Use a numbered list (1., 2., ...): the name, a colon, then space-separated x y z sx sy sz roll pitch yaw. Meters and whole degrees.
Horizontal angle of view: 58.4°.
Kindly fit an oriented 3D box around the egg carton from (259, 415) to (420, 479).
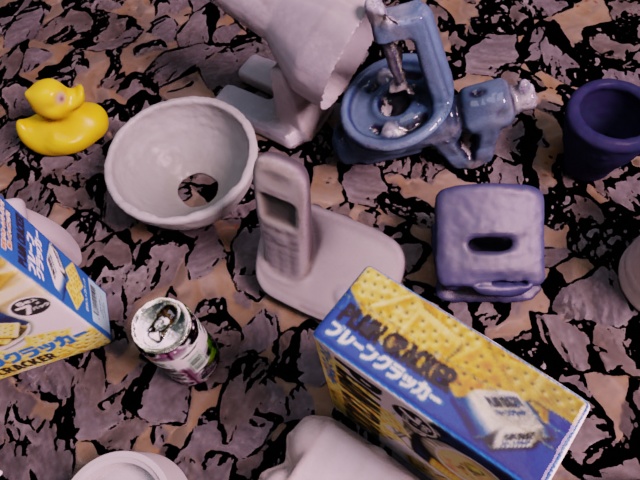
1. egg carton: 0.024 0.220 0.471 0.150 0.069 0.107 29 68 18

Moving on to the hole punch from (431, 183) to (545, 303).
1. hole punch: 0.165 0.005 0.559 0.108 0.091 0.101 -1 62 4

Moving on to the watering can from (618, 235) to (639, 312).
1. watering can: 0.347 0.002 0.486 0.101 0.194 0.172 -38 66 -14

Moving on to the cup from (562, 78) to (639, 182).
1. cup: 0.308 -0.105 0.602 0.117 0.095 0.092 8 63 9

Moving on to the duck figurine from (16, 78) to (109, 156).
1. duck figurine: -0.319 -0.154 0.686 0.104 0.086 0.077 -18 62 -5

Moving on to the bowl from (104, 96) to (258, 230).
1. bowl: -0.145 -0.074 0.636 0.167 0.075 0.167 -2 62 4

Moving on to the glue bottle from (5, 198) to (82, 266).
1. glue bottle: -0.306 -0.010 0.561 0.078 0.173 0.037 -24 63 -8

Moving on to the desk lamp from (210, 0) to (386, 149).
1. desk lamp: -0.036 -0.198 0.613 0.202 0.214 0.118 26 68 18

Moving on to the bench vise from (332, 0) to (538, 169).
1. bench vise: 0.111 -0.163 0.579 0.207 0.220 0.121 -19 62 -5

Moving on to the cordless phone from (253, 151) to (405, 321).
1. cordless phone: 0.005 0.002 0.521 0.147 0.185 0.094 19 66 14
